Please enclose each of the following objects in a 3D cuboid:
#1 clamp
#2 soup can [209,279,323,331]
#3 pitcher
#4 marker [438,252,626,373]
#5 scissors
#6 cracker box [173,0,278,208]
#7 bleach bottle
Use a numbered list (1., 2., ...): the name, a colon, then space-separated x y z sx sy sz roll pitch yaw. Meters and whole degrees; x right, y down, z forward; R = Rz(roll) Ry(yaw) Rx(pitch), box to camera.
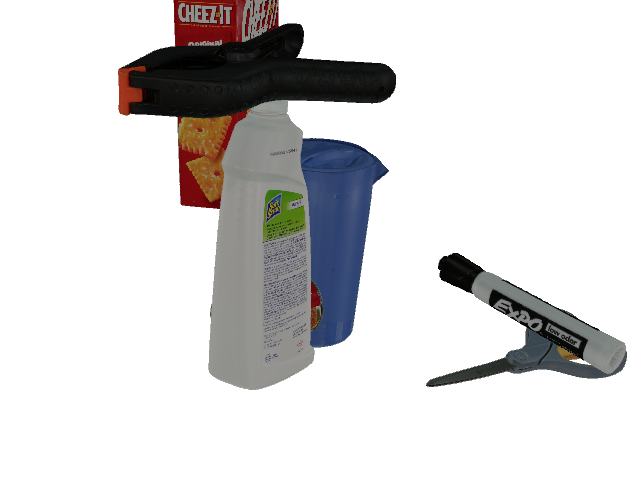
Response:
1. clamp: -0.051 -0.109 0.678 0.171 0.039 0.120 -7 23 -25
2. soup can: -0.056 0.075 1.114 0.102 0.068 0.069 -15 10 -43
3. pitcher: -0.016 0.003 1.306 0.149 0.243 0.144 16 25 28
4. marker: 0.115 0.038 0.601 0.121 0.020 0.020 31 19 36
5. scissors: 0.163 0.089 0.895 0.201 0.016 0.096 1 31 -21
6. cracker box: -0.089 -0.157 1.081 0.072 0.214 0.164 6 22 10
7. bleach bottle: -0.045 -0.005 0.908 0.068 0.251 0.102 15 20 31
